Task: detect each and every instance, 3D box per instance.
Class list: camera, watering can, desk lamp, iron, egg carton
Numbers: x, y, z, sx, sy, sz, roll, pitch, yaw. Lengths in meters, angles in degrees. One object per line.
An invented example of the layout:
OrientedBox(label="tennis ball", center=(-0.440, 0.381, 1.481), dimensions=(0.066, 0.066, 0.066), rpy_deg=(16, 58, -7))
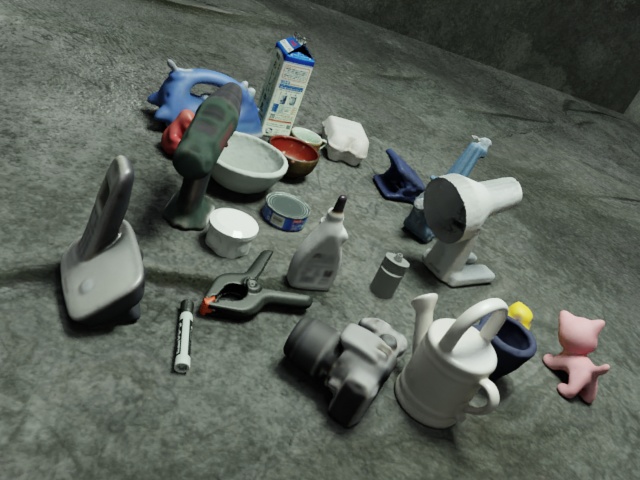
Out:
OrientedBox(label="camera", center=(0.033, 0.146, 0.759), dimensions=(0.136, 0.101, 0.143), rpy_deg=(31, 32, 12))
OrientedBox(label="watering can", center=(0.177, 0.146, 0.763), dimensions=(0.172, 0.194, 0.101), rpy_deg=(38, 34, 22))
OrientedBox(label="desk lamp", center=(0.272, -0.025, 1.064), dimensions=(0.204, 0.213, 0.117), rpy_deg=(-2, 39, -35))
OrientedBox(label="iron", center=(-0.223, -0.295, 1.217), dimensions=(0.259, 0.141, 0.118), rpy_deg=(2, 37, -31))
OrientedBox(label="egg carton", center=(0.059, -0.243, 1.392), dimensions=(0.107, 0.069, 0.150), rpy_deg=(11, 33, -19))

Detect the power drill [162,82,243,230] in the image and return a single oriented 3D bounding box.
OrientedBox(label="power drill", center=(-0.188, -0.132, 0.929), dimensions=(0.075, 0.208, 0.229), rpy_deg=(19, 32, -7))

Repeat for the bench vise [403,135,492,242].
OrientedBox(label="bench vise", center=(0.278, -0.102, 1.178), dimensions=(0.121, 0.219, 0.208), rpy_deg=(30, 32, 11))

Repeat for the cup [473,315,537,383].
OrientedBox(label="cup", center=(0.257, 0.171, 0.873), dimensions=(0.118, 0.095, 0.091), rpy_deg=(11, 33, -20))

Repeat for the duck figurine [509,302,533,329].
OrientedBox(label="duck figurine", center=(0.323, 0.142, 0.968), dimensions=(0.078, 0.086, 0.104), rpy_deg=(14, 33, -15))

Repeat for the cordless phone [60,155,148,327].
OrientedBox(label="cordless phone", center=(-0.259, 0.001, 0.706), dimensions=(0.094, 0.185, 0.147), rpy_deg=(-1, 39, -34))

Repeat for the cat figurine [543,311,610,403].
OrientedBox(label="cat figurine", center=(0.432, 0.183, 0.947), dimensions=(0.067, 0.117, 0.127), rpy_deg=(12, 33, -17))

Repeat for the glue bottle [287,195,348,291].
OrientedBox(label="glue bottle", center=(0.008, 0.003, 0.888), dimensions=(0.078, 0.173, 0.037), rpy_deg=(8, 34, -23))

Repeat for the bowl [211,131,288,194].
OrientedBox(label="bowl", center=(-0.150, -0.137, 1.090), dimensions=(0.167, 0.074, 0.167), rpy_deg=(17, 32, -11))

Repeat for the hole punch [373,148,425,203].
OrientedBox(label="hole punch", center=(0.190, -0.149, 1.315), dimensions=(0.101, 0.091, 0.108), rpy_deg=(8, 35, -24))

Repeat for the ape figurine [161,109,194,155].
OrientedBox(label="ape figurine", center=(-0.264, -0.207, 1.105), dimensions=(0.076, 0.092, 0.078), rpy_deg=(32, 32, 14))
